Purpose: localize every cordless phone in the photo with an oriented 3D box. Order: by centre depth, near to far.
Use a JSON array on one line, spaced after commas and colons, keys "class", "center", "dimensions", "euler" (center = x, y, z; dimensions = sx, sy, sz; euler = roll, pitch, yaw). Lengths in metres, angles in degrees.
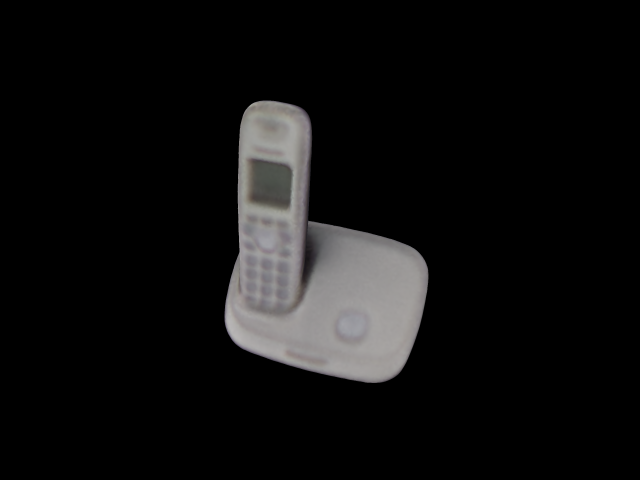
[{"class": "cordless phone", "center": [0.004, 0.001, 0.400], "dimensions": [0.147, 0.185, 0.094], "euler": [10, 34, 15]}]
